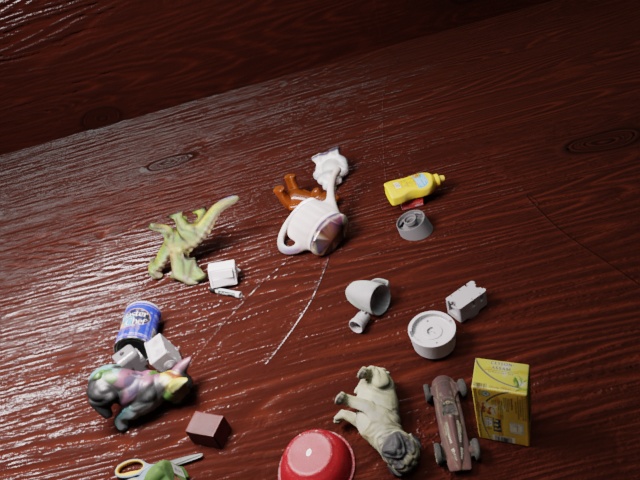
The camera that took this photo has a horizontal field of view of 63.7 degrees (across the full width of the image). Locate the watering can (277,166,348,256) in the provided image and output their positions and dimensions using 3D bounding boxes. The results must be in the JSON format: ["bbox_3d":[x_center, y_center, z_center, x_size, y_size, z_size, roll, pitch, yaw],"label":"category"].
[{"bbox_3d":[0.005,-0.083,1.643,0.350,0.102,0.227,-50,44,-8],"label":"watering can"}]

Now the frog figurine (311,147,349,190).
[{"bbox_3d":[0.045,-0.248,1.918,0.137,0.120,0.162,-12,70,-6],"label":"frog figurine"}]

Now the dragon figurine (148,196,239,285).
[{"bbox_3d":[-0.412,0.022,1.656,0.407,0.244,0.122,-17,-9,24],"label":"dragon figurine"}]
